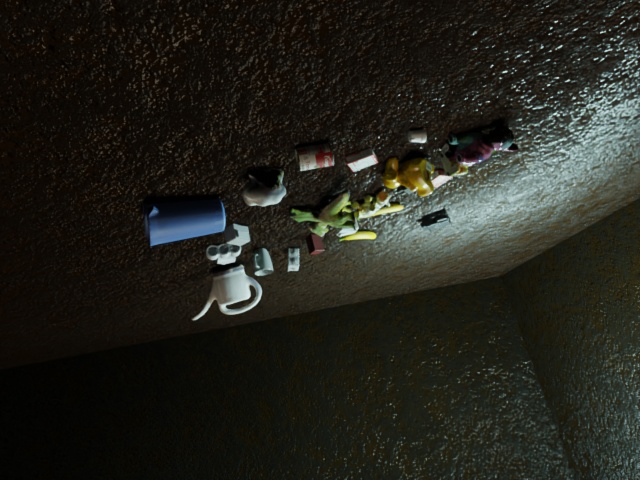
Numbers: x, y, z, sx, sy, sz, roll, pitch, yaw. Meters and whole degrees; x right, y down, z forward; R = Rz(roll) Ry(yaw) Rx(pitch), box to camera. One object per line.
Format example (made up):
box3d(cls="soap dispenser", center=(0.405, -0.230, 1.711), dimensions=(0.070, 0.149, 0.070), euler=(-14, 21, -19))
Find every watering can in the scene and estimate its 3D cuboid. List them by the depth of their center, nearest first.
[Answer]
box3d(cls="watering can", center=(-0.442, 0.236, 2.346), dimensions=(0.347, 0.225, 0.104), euler=(-15, 177, 3))

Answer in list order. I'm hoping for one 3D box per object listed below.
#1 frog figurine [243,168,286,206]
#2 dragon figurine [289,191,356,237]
box3d(cls="frog figurine", center=(-0.175, -0.141, 1.588), dimensions=(0.139, 0.124, 0.156), euler=(-25, 157, -32))
box3d(cls="dragon figurine", center=(0.006, -0.095, 1.891), dimensions=(0.242, 0.124, 0.404), euler=(-7, 161, 5))
